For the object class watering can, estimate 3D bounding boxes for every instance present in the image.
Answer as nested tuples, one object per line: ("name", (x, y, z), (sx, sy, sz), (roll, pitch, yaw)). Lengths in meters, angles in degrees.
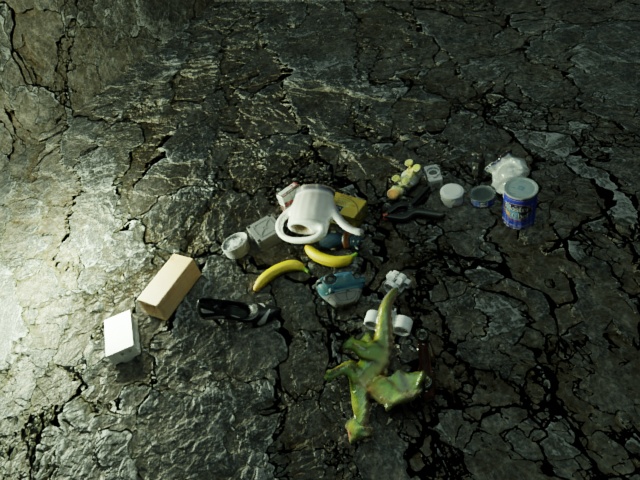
("watering can", (0.005, -0.089, 1.771), (0.347, 0.229, 0.102), (-3, -31, 27))

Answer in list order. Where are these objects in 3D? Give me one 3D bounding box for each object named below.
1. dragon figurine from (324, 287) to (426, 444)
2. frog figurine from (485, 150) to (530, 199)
("dragon figurine", (0.170, 0.331, 1.345), (0.245, 0.414, 0.120), (26, -14, 38))
("frog figurine", (0.663, -0.211, 1.787), (0.136, 0.162, 0.121), (-29, -26, 22))
